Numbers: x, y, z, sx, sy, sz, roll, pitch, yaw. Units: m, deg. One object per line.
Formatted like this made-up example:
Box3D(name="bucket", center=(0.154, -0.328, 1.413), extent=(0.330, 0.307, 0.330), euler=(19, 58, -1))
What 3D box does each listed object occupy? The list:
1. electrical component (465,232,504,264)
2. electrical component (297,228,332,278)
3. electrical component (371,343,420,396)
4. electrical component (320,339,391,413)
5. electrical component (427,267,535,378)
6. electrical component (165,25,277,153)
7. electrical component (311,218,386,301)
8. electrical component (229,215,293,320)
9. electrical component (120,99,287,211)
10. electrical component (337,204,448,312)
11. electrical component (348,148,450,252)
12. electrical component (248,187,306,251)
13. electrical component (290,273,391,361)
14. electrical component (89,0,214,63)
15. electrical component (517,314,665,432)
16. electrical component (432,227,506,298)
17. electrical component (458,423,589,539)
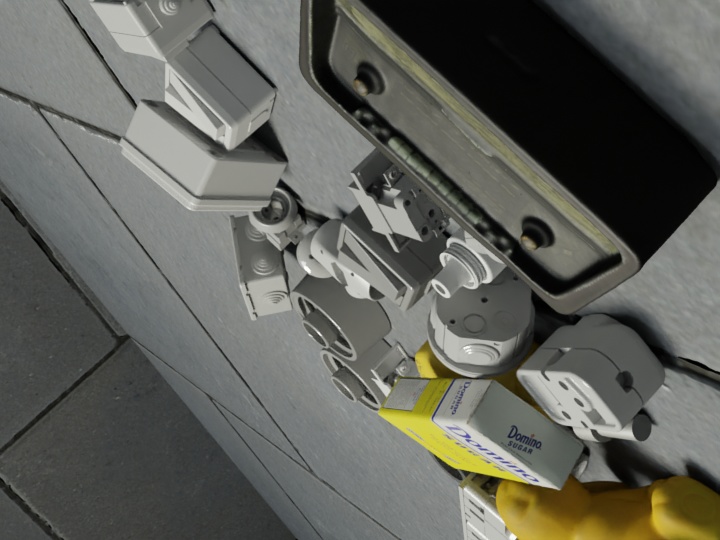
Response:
Box3D(name="electrical component", center=(0.101, -0.025, 0.695), extent=(0.043, 0.043, 0.081), euler=(51, 162, -15))
Box3D(name="electrical component", center=(-0.041, -0.017, 1.053), extent=(0.048, 0.048, 0.062), euler=(50, 169, -10))
Box3D(name="electrical component", center=(0.054, 0.122, 1.142), extent=(0.081, 0.042, 0.064), euler=(54, 160, -25))
Box3D(name="electrical component", center=(0.002, 0.115, 1.215), extent=(0.108, 0.060, 0.108), euler=(41, 162, 16))
Box3D(name="electrical component", center=(0.090, 0.035, 0.797), extent=(0.080, 0.080, 0.051), euler=(39, 156, 23))
Box3D(name="electrical component", center=(-0.127, -0.155, 0.912), extent=(0.096, 0.061, 0.061), euler=(45, 163, 3))
Box3D(name="electrical component", center=(0.000, 0.000, 0.991), extent=(0.077, 0.043, 0.079), euler=(36, 160, 31))
Box3D(name="electrical component", center=(-0.105, -0.006, 1.158), extent=(0.099, 0.048, 0.099), euler=(83, 176, -63))
Box3D(name="electrical component", center=(-0.143, -0.104, 0.986), extent=(0.109, 0.056, 0.109), euler=(38, -158, 26))
Box3D(name="electrical component", center=(0.031, -0.011, 0.862), extent=(0.096, 0.061, 0.061), euler=(43, 163, 10))
Box3D(name="electrical component", center=(0.033, -0.053, 0.799), extent=(0.064, 0.042, 0.081), euler=(20, 150, 49))
Box3D(name="electrical component", center=(-0.084, -0.054, 1.068), extent=(0.066, 0.048, 0.055), euler=(42, 170, 14))
Box3D(name="electrical component", center=(-0.027, 0.048, 1.133), extent=(0.108, 0.060, 0.108), euler=(41, 162, 16))
Box3D(name="electrical component", center=(-0.166, -0.211, 0.877), extent=(0.096, 0.062, 0.061), euler=(23, 151, 53))
Box3D(name="electrical component", center=(0.160, 0.070, 0.740), extent=(0.053, 0.059, 0.095), euler=(50, 163, -10))
Box3D(name="electrical component", center=(0.077, -0.007, 0.759), extent=(0.043, 0.062, 0.043), euler=(41, 162, 16))
Box3D(name="electrical component", center=(0.153, 0.213, 1.003), extent=(0.060, 0.105, 0.186), euler=(38, 161, 25))
